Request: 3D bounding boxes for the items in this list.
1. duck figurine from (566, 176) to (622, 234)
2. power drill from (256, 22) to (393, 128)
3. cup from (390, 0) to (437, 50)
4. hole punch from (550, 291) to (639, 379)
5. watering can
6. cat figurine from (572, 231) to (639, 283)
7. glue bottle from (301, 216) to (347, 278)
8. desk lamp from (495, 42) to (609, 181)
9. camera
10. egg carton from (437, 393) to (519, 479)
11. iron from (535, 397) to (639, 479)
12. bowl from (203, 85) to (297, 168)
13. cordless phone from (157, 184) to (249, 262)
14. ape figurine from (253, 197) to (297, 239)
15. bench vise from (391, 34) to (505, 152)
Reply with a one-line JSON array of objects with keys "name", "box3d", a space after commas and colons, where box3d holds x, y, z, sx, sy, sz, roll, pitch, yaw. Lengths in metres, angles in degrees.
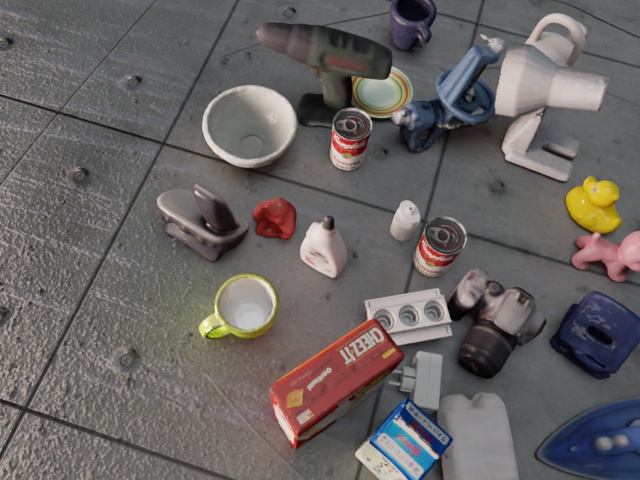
[{"name": "duck figurine", "box3d": [0.494, -0.066, 1.006, 0.077, 0.086, 0.104, -32, 71, -16]}, {"name": "power drill", "box3d": [0.007, -0.291, 1.013, 0.229, 0.208, 0.075, 3, 65, -2]}, {"name": "cup", "box3d": [0.185, -0.420, 1.145, 0.092, 0.095, 0.117, -20, 68, -12]}, {"name": "hole punch", "box3d": [0.438, 0.150, 0.900, 0.108, 0.091, 0.101, 35, 68, 13]}, {"name": "watering can", "box3d": [0.428, -0.345, 1.070, 0.101, 0.194, 0.173, 25, 66, 8]}, {"name": "cat figurine", "box3d": [0.505, 0.015, 0.951, 0.127, 0.118, 0.067, 17, 66, 5]}, {"name": "glue bottle", "box3d": [0.008, 0.003, 0.898, 0.078, 0.173, 0.037, 26, 67, 9]}, {"name": "desk lamp", "box3d": [0.392, -0.230, 1.004, 0.203, 0.213, 0.118, 22, 66, 7]}, {"name": "camera", "box3d": [0.262, 0.133, 0.893, 0.143, 0.101, 0.137, 34, 68, 12]}, {"name": "egg carton", "box3d": [0.226, 0.300, 0.831, 0.107, 0.069, 0.150, -3, 66, -4]}, {"name": "iron", "box3d": [0.453, 0.283, 0.813, 0.258, 0.141, 0.118, -8, 66, -7]}, {"name": "bowl", "box3d": [-0.124, -0.193, 1.034, 0.167, 0.075, 0.167, 1, 65, -3]}, {"name": "cordless phone", "box3d": [-0.192, -0.056, 0.906, 0.147, 0.185, 0.094, 27, 67, 9]}, {"name": "ape figurine", "box3d": [-0.072, -0.042, 0.958, 0.076, 0.092, 0.077, -37, 72, -18]}, {"name": "bench vise", "box3d": [0.235, -0.246, 0.999, 0.208, 0.220, 0.121, -36, 72, -17]}]
